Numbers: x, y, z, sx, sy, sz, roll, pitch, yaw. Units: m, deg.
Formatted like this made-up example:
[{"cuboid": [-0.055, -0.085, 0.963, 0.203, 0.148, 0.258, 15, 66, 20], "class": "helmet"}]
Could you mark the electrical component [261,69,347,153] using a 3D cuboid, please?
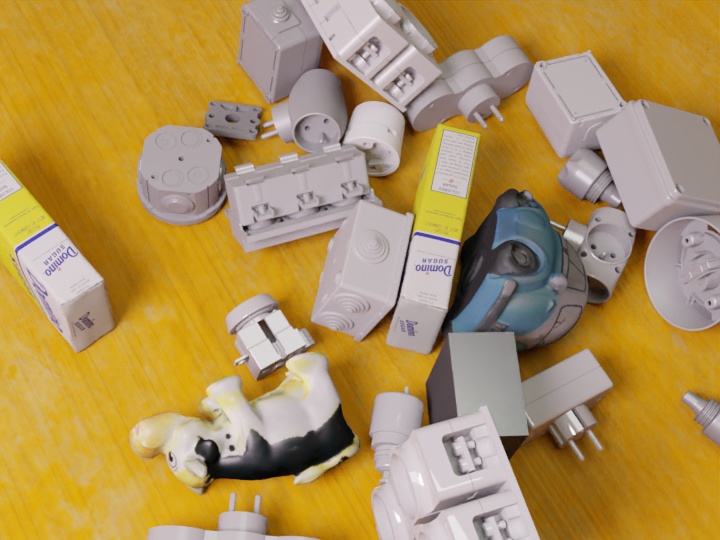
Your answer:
[{"cuboid": [-0.055, -0.140, 0.986, 0.079, 0.043, 0.077, -18, 38, 16], "class": "electrical component"}]

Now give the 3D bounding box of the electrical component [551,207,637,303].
[{"cuboid": [0.199, -0.021, 0.961, 0.079, 0.044, 0.077, 25, 62, 6], "class": "electrical component"}]

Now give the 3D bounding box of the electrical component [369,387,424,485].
[{"cuboid": [0.027, 0.134, 0.860, 0.040, 0.040, 0.078, 12, 62, -1], "class": "electrical component"}]

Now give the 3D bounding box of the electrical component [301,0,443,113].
[{"cuboid": [-0.003, -0.245, 0.987, 0.060, 0.105, 0.186, -40, 52, 18], "class": "electrical component"}]

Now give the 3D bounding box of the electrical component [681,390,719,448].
[{"cuboid": [0.298, 0.124, 0.904, 0.061, 0.035, 0.035, 39, 64, 15], "class": "electrical component"}]

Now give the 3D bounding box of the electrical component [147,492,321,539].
[{"cuboid": [-0.089, 0.202, 0.802, 0.138, 0.052, 0.073, 6, 62, -4], "class": "electrical component"}]

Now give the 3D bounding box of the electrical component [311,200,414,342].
[{"cuboid": [0.000, 0.000, 0.894, 0.048, 0.099, 0.099, 20, 61, -11], "class": "electrical component"}]

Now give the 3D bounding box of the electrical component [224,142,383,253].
[{"cuboid": [-0.052, -0.066, 0.933, 0.121, 0.063, 0.079, -16, 25, -15], "class": "electrical component"}]

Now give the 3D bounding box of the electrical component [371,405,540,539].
[{"cuboid": [0.060, 0.183, 0.755, 0.060, 0.186, 0.105, -14, 65, -14], "class": "electrical component"}]

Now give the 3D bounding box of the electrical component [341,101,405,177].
[{"cuboid": [0.013, -0.121, 0.984, 0.055, 0.055, 0.047, 13, 58, 0], "class": "electrical component"}]

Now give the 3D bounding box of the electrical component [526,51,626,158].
[{"cuboid": [0.202, -0.160, 1.029, 0.062, 0.061, 0.096, -15, 58, -15], "class": "electrical component"}]

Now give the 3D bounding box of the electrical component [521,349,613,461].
[{"cuboid": [0.169, 0.120, 0.882, 0.083, 0.047, 0.075, -24, 67, -19], "class": "electrical component"}]

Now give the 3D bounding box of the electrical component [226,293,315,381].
[{"cuboid": [-0.079, 0.053, 0.886, 0.066, 0.048, 0.055, -29, 77, -20], "class": "electrical component"}]

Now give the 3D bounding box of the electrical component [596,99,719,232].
[{"cuboid": [0.283, -0.091, 0.980, 0.109, 0.056, 0.108, 6, 58, -36], "class": "electrical component"}]

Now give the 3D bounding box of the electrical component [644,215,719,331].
[{"cuboid": [0.302, 0.000, 0.936, 0.064, 0.099, 0.099, -10, 64, -19], "class": "electrical component"}]

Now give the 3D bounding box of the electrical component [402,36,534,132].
[{"cuboid": [0.108, -0.165, 1.020, 0.138, 0.052, 0.073, -25, 68, -19], "class": "electrical component"}]

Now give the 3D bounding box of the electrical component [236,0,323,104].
[{"cuboid": [-0.071, -0.213, 0.997, 0.061, 0.096, 0.061, -29, 69, -24], "class": "electrical component"}]

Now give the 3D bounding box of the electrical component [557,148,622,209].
[{"cuboid": [0.218, -0.081, 0.996, 0.062, 0.043, 0.043, 39, 65, 12], "class": "electrical component"}]

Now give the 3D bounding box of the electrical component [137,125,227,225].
[{"cuboid": [-0.156, -0.084, 0.943, 0.080, 0.051, 0.080, 3, 62, -6], "class": "electrical component"}]
